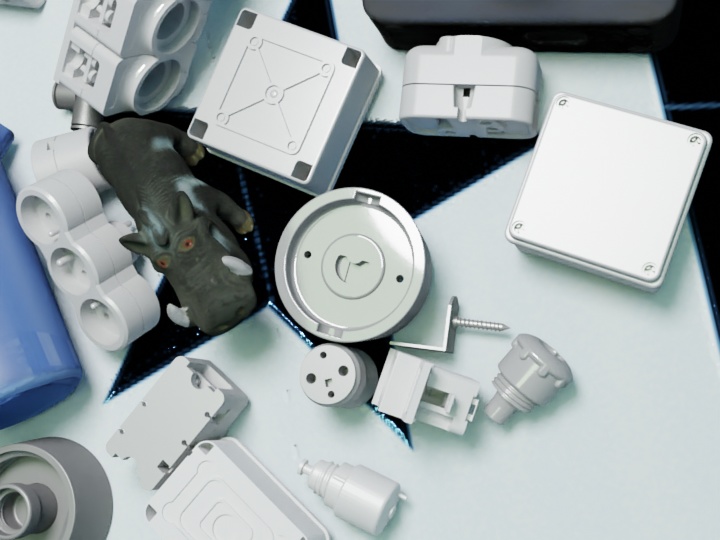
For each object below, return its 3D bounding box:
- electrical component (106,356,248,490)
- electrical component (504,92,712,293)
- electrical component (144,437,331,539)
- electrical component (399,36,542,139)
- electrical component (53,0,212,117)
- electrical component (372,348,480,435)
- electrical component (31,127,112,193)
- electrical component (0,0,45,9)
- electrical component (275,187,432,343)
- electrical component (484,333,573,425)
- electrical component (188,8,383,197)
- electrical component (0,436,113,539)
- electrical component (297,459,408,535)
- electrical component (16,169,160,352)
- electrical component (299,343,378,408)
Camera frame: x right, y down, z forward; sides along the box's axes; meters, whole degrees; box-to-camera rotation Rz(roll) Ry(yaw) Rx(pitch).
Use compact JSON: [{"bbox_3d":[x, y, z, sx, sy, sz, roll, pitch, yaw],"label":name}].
[{"bbox_3d":[-0.132,0.112,0.790,0.050,0.056,0.089,41,94,17],"label":"electrical component"},{"bbox_3d":[0.168,-0.052,0.730,0.109,0.056,0.108,19,88,17],"label":"electrical component"},{"bbox_3d":[-0.086,0.182,0.767,0.113,0.057,0.078,42,95,17],"label":"electrical component"},{"bbox_3d":[0.080,-0.130,0.767,0.095,0.054,0.059,4,84,16],"label":"electrical component"},{"bbox_3d":[-0.156,-0.194,0.791,0.062,0.089,0.150,37,124,16],"label":"electrical component"},{"bbox_3d":[0.046,0.085,0.739,0.064,0.081,0.042,20,88,-5],"label":"electrical component"},{"bbox_3d":[-0.223,-0.082,0.845,0.047,0.055,0.055,-17,78,9],"label":"electrical component"},{"bbox_3d":[-0.291,-0.270,0.890,0.059,0.054,0.095,11,85,17],"label":"electrical component"},{"bbox_3d":[0.000,0.000,0.767,0.108,0.060,0.108,-2,82,15],"label":"electrical component"},{"bbox_3d":[0.111,0.078,0.735,0.048,0.048,0.062,43,102,17],"label":"electrical component"},{"bbox_3d":[-0.055,-0.124,0.803,0.109,0.056,0.108,23,89,17],"label":"electrical component"},{"bbox_3d":[-0.250,0.180,0.811,0.108,0.060,0.108,-2,81,15],"label":"electrical component"},{"bbox_3d":[-0.008,0.155,0.758,0.078,0.040,0.040,23,89,17],"label":"electrical component"},{"bbox_3d":[-0.194,-0.014,0.819,0.052,0.074,0.138,-20,102,40],"label":"electrical component"},{"bbox_3d":[-0.015,0.075,0.763,0.045,0.055,0.045,-2,82,15],"label":"electrical component"}]
